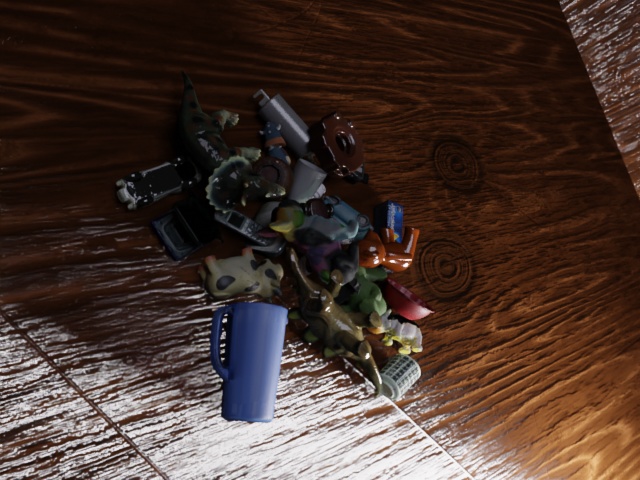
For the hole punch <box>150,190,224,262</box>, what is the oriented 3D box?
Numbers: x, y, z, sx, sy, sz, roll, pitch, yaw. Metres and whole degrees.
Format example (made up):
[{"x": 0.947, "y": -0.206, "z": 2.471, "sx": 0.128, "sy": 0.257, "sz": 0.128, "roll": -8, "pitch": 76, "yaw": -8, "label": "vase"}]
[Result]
[{"x": -0.292, "y": -0.026, "z": 1.180, "sx": 0.142, "sy": 0.092, "sz": 0.116, "roll": 55, "pitch": 24, "yaw": -2, "label": "hole punch"}]

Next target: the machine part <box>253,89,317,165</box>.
[{"x": -0.082, "y": -0.299, "z": 1.423, "sx": 0.243, "sy": 0.079, "sz": 0.079, "roll": 48, "pitch": 53, "yaw": -10, "label": "machine part"}]

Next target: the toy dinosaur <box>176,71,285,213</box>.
[{"x": -0.249, "y": -0.216, "z": 1.213, "sx": 0.405, "sy": 0.131, "sz": 0.192, "roll": 49, "pitch": 23, "yaw": 4, "label": "toy dinosaur"}]

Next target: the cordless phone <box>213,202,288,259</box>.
[{"x": -0.156, "y": -0.051, "z": 1.277, "sx": 0.184, "sy": 0.089, "sz": 0.146, "roll": 31, "pitch": 58, "yaw": -16, "label": "cordless phone"}]

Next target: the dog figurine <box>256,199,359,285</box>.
[{"x": -0.030, "y": 0.008, "z": 1.215, "sx": 0.219, "sy": 0.108, "sz": 0.191, "roll": 6, "pitch": 77, "yaw": -26, "label": "dog figurine"}]

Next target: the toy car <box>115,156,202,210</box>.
[{"x": -0.352, "y": -0.127, "z": 1.185, "sx": 0.202, "sy": 0.056, "sz": 0.073, "roll": -30, "pitch": 98, "yaw": -37, "label": "toy car"}]

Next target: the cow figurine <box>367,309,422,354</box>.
[{"x": 0.199, "y": 0.229, "z": 1.423, "sx": 0.167, "sy": 0.068, "sz": 0.098, "roll": 33, "pitch": 51, "yaw": -25, "label": "cow figurine"}]

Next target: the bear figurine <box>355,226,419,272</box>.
[{"x": 0.151, "y": 0.014, "z": 1.353, "sx": 0.195, "sy": 0.120, "sz": 0.132, "roll": 18, "pitch": 74, "yaw": -43, "label": "bear figurine"}]

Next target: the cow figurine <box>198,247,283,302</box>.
[{"x": -0.165, "y": 0.087, "z": 1.215, "sx": 0.195, "sy": 0.085, "sz": 0.127, "roll": -11, "pitch": 73, "yaw": -39, "label": "cow figurine"}]

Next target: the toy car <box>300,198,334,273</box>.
[{"x": -0.003, "y": -0.004, "z": 1.324, "sx": 0.089, "sy": 0.053, "sz": 0.202, "roll": -3, "pitch": 80, "yaw": -34, "label": "toy car"}]

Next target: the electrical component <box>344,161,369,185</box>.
[{"x": 0.100, "y": -0.199, "z": 1.531, "sx": 0.119, "sy": 0.048, "sz": 0.075, "roll": 24, "pitch": 61, "yaw": -24, "label": "electrical component"}]

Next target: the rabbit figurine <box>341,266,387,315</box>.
[{"x": 0.106, "y": 0.115, "z": 1.368, "sx": 0.159, "sy": 0.121, "sz": 0.170, "roll": -21, "pitch": 87, "yaw": -45, "label": "rabbit figurine"}]

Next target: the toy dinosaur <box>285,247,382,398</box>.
[{"x": 0.045, "y": 0.207, "z": 1.238, "sx": 0.105, "sy": 0.199, "sz": 0.470, "roll": -45, "pitch": 109, "yaw": -33, "label": "toy dinosaur"}]

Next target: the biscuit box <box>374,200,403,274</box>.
[{"x": 0.191, "y": -0.010, "z": 1.511, "sx": 0.059, "sy": 0.063, "sz": 0.202, "roll": 19, "pitch": 63, "yaw": -29, "label": "biscuit box"}]

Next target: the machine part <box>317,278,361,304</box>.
[{"x": 0.033, "y": 0.130, "z": 1.308, "sx": 0.084, "sy": 0.139, "sz": 0.039, "roll": 65, "pitch": 24, "yaw": 6, "label": "machine part"}]

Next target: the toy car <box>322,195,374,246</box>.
[{"x": 0.052, "y": -0.040, "z": 1.405, "sx": 0.161, "sy": 0.109, "sz": 0.103, "roll": 36, "pitch": 73, "yaw": -8, "label": "toy car"}]

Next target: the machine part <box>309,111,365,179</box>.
[{"x": 0.048, "y": -0.252, "z": 1.427, "sx": 0.179, "sy": 0.056, "sz": 0.179, "roll": 20, "pitch": 62, "yaw": -43, "label": "machine part"}]

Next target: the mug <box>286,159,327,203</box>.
[{"x": -0.049, "y": -0.148, "z": 1.380, "sx": 0.080, "sy": 0.110, "sz": 0.107, "roll": 21, "pitch": 105, "yaw": -37, "label": "mug"}]

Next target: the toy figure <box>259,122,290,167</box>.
[{"x": -0.116, "y": -0.225, "z": 1.382, "sx": 0.064, "sy": 0.058, "sz": 0.154, "roll": -8, "pitch": 79, "yaw": -16, "label": "toy figure"}]
